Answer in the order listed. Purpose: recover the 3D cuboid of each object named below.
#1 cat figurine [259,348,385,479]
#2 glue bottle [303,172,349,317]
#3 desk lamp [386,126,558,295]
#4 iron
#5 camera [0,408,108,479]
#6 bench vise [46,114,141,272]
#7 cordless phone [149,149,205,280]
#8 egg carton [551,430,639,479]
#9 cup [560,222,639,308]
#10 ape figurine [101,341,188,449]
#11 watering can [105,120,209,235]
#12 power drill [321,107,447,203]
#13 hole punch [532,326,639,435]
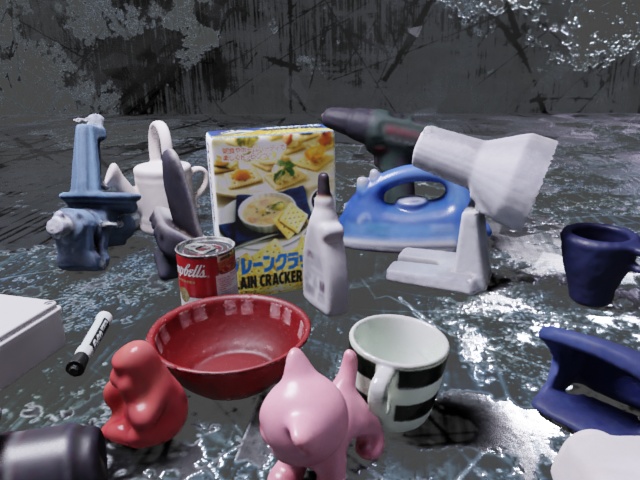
[{"bbox_3d":[-0.001,0.130,0.426,0.067,0.118,0.128,9,22,28],"label":"cat figurine"},{"bbox_3d":[0.006,0.003,0.705,0.037,0.173,0.078,-11,22,-26],"label":"glue bottle"},{"bbox_3d":[0.197,-0.042,0.759,0.202,0.214,0.118,7,21,22],"label":"desk lamp"},{"bbox_3d":[0.140,-0.059,0.922,0.258,0.141,0.118,-1,19,2],"label":"iron"},{"bbox_3d":[-0.213,0.164,0.366,0.137,0.101,0.143,-6,20,-15],"label":"camera"},{"bbox_3d":[-0.340,-0.074,0.870,0.121,0.220,0.207,-5,20,-12],"label":"bench vise"},{"bbox_3d":[-0.206,-0.048,0.843,0.094,0.185,0.147,-10,21,-23],"label":"cordless phone"},{"bbox_3d":[0.209,0.178,0.350,0.107,0.069,0.150,-1,19,1],"label":"egg carton"},{"bbox_3d":[0.351,0.038,0.703,0.092,0.095,0.117,-13,22,-29],"label":"cup"},{"bbox_3d":[-0.152,0.127,0.482,0.076,0.092,0.077,-8,20,-17],"label":"ape figurine"},{"bbox_3d":[-0.285,-0.112,1.016,0.100,0.194,0.173,14,25,37],"label":"watering can"},{"bbox_3d":[0.116,-0.132,1.030,0.229,0.208,0.076,2,20,10],"label":"power drill"},{"bbox_3d":[0.251,0.114,0.498,0.101,0.091,0.108,-16,24,-36],"label":"hole punch"}]
